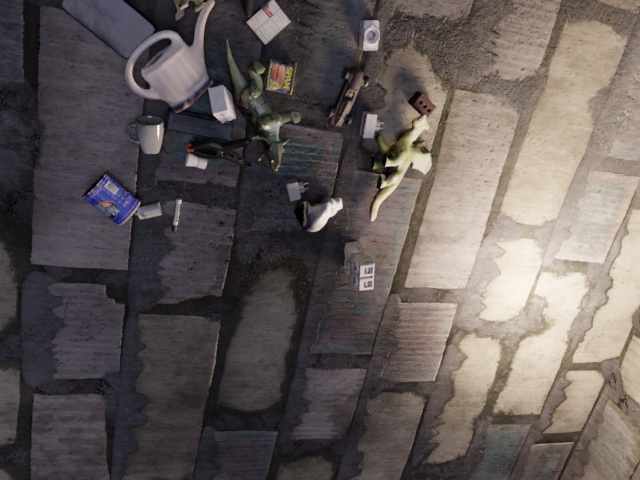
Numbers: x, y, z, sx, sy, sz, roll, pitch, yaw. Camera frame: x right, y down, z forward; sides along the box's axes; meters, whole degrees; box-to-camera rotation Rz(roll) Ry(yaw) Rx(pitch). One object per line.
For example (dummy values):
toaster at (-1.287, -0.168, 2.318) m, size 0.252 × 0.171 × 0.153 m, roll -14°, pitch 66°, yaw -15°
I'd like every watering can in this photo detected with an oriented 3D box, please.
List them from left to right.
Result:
watering can at (-0.396, -0.522, 1.510) m, size 0.348 × 0.106 × 0.220 m, roll -38°, pitch 128°, yaw 0°

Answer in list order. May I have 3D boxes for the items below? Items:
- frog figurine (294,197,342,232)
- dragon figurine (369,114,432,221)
frog figurine at (0.006, -0.092, 1.819) m, size 0.160 × 0.125 × 0.134 m, roll -4°, pitch 148°, yaw -23°
dragon figurine at (0.302, -0.259, 1.841) m, size 0.243 × 0.124 × 0.401 m, roll -7°, pitch 124°, yaw -22°
